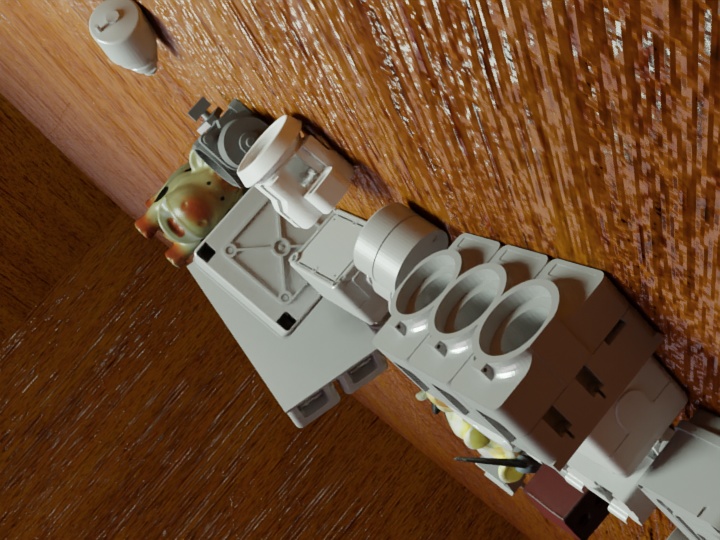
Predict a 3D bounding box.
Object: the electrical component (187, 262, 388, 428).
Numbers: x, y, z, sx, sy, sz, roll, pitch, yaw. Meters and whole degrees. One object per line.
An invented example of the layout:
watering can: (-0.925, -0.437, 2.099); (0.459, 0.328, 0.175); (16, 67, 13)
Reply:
electrical component: (-0.068, 0.045, 1.025); (0.186, 0.105, 0.060); (52, 172, 28)

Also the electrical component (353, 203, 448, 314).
electrical component: (0.051, 0.013, 0.727); (0.074, 0.052, 0.138); (35, 171, 28)

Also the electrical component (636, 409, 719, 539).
electrical component: (0.222, 0.138, 0.606); (0.113, 0.057, 0.078); (44, 171, -26)

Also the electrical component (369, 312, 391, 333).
electrical component: (0.021, 0.041, 1.049); (0.077, 0.043, 0.079); (36, 170, 26)

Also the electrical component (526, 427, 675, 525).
electrical component: (0.162, 0.118, 0.751); (0.121, 0.063, 0.078); (32, 169, 45)

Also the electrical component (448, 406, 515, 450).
electrical component: (0.102, 0.091, 0.886); (0.108, 0.060, 0.108); (39, 172, 7)

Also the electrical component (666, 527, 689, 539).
electrical component: (0.274, 0.262, 0.871); (0.060, 0.108, 0.108); (27, 166, 35)

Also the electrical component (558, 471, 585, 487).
electrical component: (0.169, 0.135, 0.848); (0.047, 0.055, 0.055); (36, 172, 50)

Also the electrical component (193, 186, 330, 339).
electrical component: (-0.070, -0.015, 0.929); (0.109, 0.108, 0.056); (41, 169, 0)

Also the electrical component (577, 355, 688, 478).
electrical component: (0.135, 0.073, 0.635); (0.061, 0.061, 0.096); (44, 171, -26)

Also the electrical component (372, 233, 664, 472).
electrical component: (0.078, 0.036, 0.599); (0.062, 0.089, 0.150); (44, 171, -24)

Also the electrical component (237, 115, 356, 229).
electrical component: (-0.045, -0.067, 0.725); (0.057, 0.058, 0.078); (40, 172, -17)

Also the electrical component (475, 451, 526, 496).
electrical component: (0.170, 0.211, 1.207); (0.042, 0.063, 0.081); (36, 170, 31)

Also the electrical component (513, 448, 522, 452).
electrical component: (0.136, 0.132, 0.973); (0.047, 0.055, 0.055); (37, 172, -7)

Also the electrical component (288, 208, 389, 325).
electrical component: (0.000, 0.000, 0.857); (0.061, 0.061, 0.096); (45, 170, -32)

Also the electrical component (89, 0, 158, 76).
electrical component: (-0.171, -0.170, 0.802); (0.040, 0.040, 0.078); (37, 171, 21)
